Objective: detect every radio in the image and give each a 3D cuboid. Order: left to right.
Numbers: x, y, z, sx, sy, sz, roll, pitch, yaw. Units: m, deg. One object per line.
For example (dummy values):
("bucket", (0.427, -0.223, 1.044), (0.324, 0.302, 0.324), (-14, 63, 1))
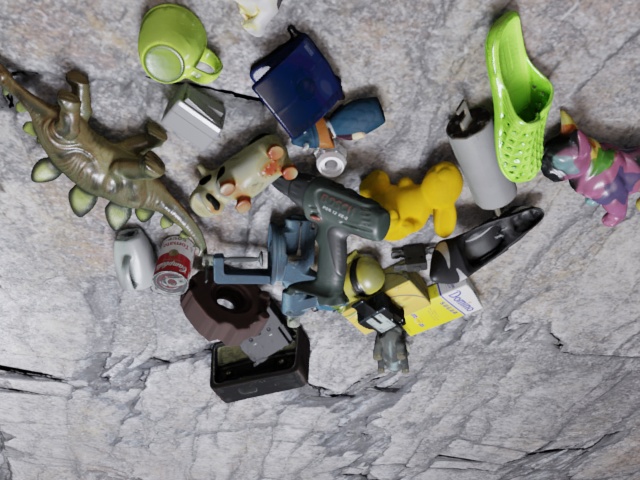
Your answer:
("radio", (-0.139, 0.288, 1.246), (0.230, 0.131, 0.073), (-16, 133, 13))

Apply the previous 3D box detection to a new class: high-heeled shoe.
("high-heeled shoe", (0.302, 0.008, 0.958), (0.145, 0.249, 0.086), (-20, 101, 44))

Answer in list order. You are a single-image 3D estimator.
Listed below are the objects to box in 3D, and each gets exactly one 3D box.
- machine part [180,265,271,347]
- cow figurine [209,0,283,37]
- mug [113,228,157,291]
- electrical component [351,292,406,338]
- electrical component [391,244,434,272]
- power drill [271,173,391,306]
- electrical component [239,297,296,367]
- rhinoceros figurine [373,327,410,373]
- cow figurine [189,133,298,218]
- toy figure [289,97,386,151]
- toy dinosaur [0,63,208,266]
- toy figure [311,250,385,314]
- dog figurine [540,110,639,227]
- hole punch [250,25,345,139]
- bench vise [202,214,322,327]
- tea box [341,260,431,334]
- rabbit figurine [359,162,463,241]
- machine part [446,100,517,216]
("machine part", (-0.184, 0.125, 1.067), (0.179, 0.179, 0.056), (20, 125, -19))
("cow figurine", (-0.119, -0.355, 0.697), (0.167, 0.068, 0.098), (31, 119, -30))
("mug", (-0.363, 0.039, 1.034), (0.081, 0.110, 0.107), (-2, 120, 5))
("electrical component", (0.110, 0.144, 1.085), (0.119, 0.048, 0.075), (36, 122, -27))
("electrical component", (0.190, 0.037, 1.070), (0.094, 0.063, 0.021), (-7, 132, 3))
("power drill", (-0.002, -0.003, 0.916), (0.232, 0.086, 0.207), (16, 97, 25))
("electrical component", (-0.134, 0.192, 1.176), (0.115, 0.058, 0.134), (-34, 103, 5))
("rhinoceros figurine", (0.164, 0.248, 1.229), (0.073, 0.112, 0.190), (-8, 150, 12))
("cow figurine", (-0.140, -0.108, 0.904), (0.195, 0.127, 0.085), (-35, 126, 10))
("toy figure", (0.027, -0.181, 0.864), (0.155, 0.064, 0.057), (-18, 136, 14))
("toy dinosaur", (-0.339, -0.113, 0.897), (0.198, 0.105, 0.471), (-33, 119, 31))
("toy figure", (0.052, 0.097, 1.104), (0.180, 0.089, 0.082), (-30, 131, 21))
("dog figurine", (0.479, -0.134, 0.895), (0.191, 0.108, 0.219), (-30, 124, 25))
("hole punch", (-0.034, -0.229, 0.803), (0.116, 0.092, 0.142), (-31, 122, 17))
("bench vise", (-0.101, 0.060, 1.022), (0.241, 0.129, 0.223), (1, 113, -11))
("tea box", (0.137, 0.124, 1.146), (0.170, 0.068, 0.098), (-31, 126, 23))
("rabbit figurine", (0.178, -0.064, 0.939), (0.173, 0.122, 0.162), (-34, 129, 25))
("machine part", (0.275, -0.134, 0.907), (0.079, 0.079, 0.243), (-22, 128, 18))
